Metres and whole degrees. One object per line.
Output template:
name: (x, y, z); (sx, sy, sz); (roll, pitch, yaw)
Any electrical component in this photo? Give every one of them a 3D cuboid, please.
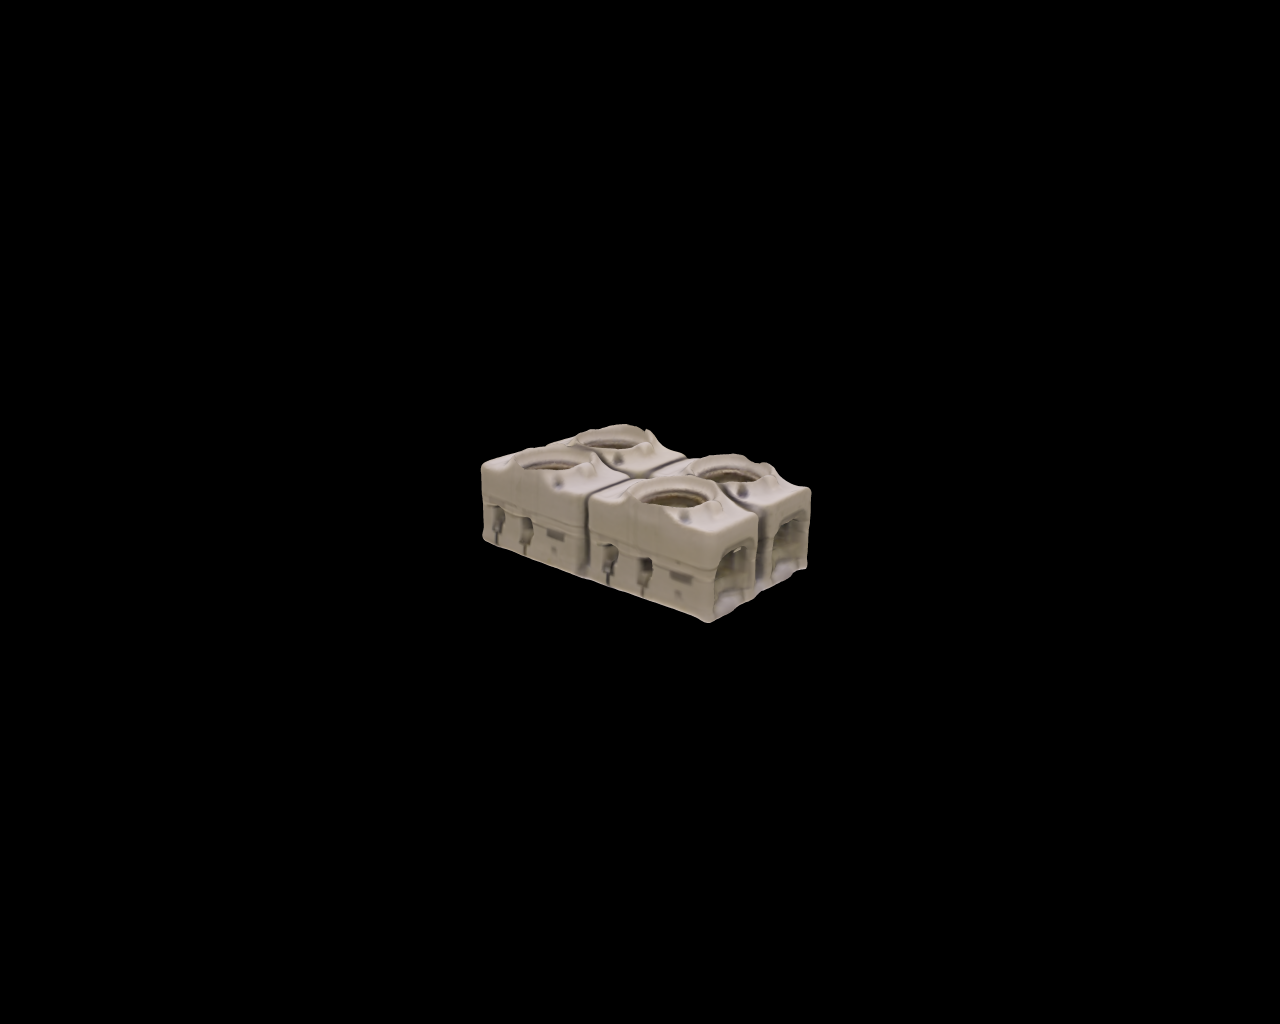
electrical component: (0.001, -0.003, 0.650); (0.186, 0.060, 0.105); (17, 27, 38)
